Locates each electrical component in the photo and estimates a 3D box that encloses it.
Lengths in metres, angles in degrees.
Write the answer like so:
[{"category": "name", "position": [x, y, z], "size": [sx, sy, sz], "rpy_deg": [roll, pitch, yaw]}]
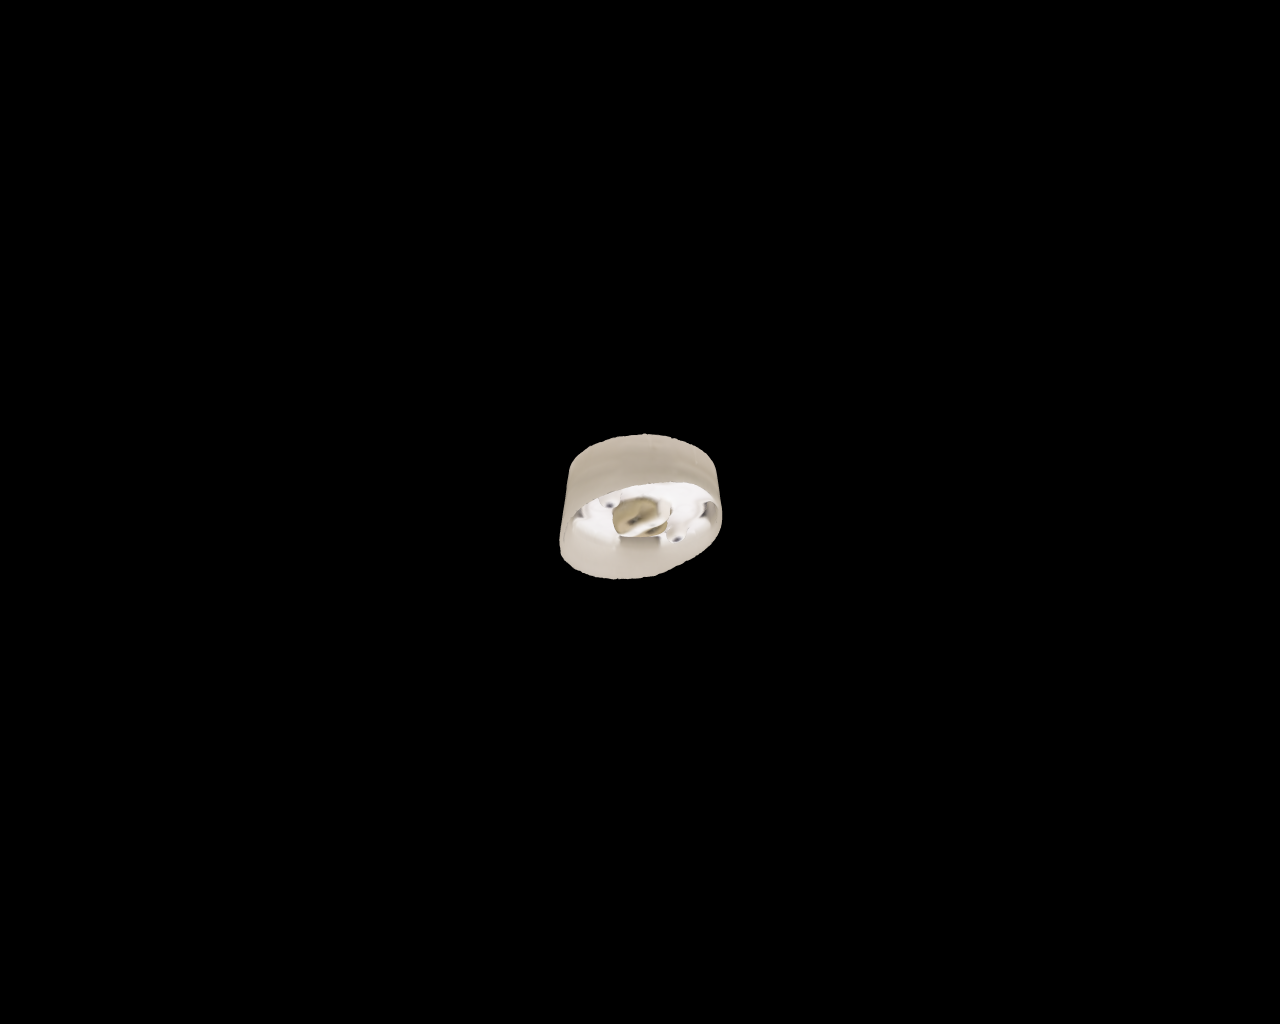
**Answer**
[{"category": "electrical component", "position": [0.001, -0.003, 0.650], "size": [0.099, 0.064, 0.099], "rpy_deg": [0, -28, 0]}]
